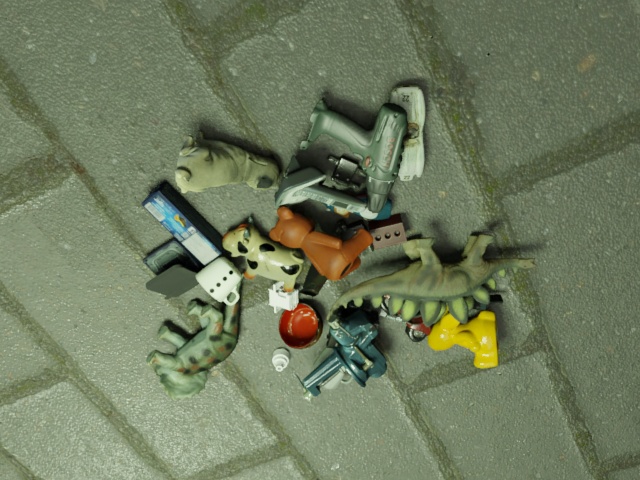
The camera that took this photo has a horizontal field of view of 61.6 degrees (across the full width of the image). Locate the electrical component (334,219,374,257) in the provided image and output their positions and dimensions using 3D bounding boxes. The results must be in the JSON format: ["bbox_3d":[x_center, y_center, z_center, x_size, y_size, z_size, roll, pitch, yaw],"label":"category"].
[{"bbox_3d":[0.075,-0.003,1.232,0.078,0.045,0.102,-15,116,11],"label":"electrical component"}]

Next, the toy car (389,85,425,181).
[{"bbox_3d":[0.179,-0.216,1.109,0.074,0.056,0.201,-3,117,3],"label":"toy car"}]

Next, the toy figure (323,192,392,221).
[{"bbox_3d":[0.080,-0.078,1.187,0.155,0.058,0.064,6,93,1],"label":"toy figure"}]

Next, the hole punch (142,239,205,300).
[{"bbox_3d":[-0.345,0.070,1.271,0.142,0.092,0.115,-33,147,12],"label":"hole punch"}]

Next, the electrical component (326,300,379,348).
[{"bbox_3d":[0.084,0.214,1.340,0.115,0.058,0.134,13,118,-8],"label":"electrical component"}]

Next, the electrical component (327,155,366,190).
[{"bbox_3d":[0.053,-0.147,1.169,0.094,0.021,0.063,23,117,-10],"label":"electrical component"}]

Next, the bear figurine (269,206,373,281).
[{"bbox_3d":[-0.005,-0.002,1.172,0.196,0.132,0.120,39,136,19],"label":"bear figurine"}]

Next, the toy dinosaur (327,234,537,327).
[{"bbox_3d":[0.244,0.091,1.195,0.472,0.105,0.198,-5,86,3],"label":"toy dinosaur"}]

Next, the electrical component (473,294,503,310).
[{"bbox_3d":[0.374,0.130,1.277,0.119,0.075,0.047,-3,119,8],"label":"electrical component"}]

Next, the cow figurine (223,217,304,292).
[{"bbox_3d":[-0.131,0.030,1.235,0.195,0.085,0.127,21,123,-7],"label":"cow figurine"}]

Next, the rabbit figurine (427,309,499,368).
[{"bbox_3d":[0.345,0.230,1.313,0.173,0.122,0.162,-7,117,26],"label":"rabbit figurine"}]

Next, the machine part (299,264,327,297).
[{"bbox_3d":[0.000,0.078,1.283,0.084,0.039,0.138,23,115,-16],"label":"machine part"}]

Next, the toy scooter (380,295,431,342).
[{"bbox_3d":[0.229,0.151,1.293,0.135,0.075,0.183,-40,107,11],"label":"toy scooter"}]

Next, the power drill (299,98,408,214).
[{"bbox_3d":[0.066,-0.181,1.089,0.207,0.086,0.231,27,123,11],"label":"power drill"}]

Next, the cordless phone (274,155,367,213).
[{"bbox_3d":[0.002,-0.093,1.134,0.184,0.146,0.088,20,74,-7],"label":"cordless phone"}]

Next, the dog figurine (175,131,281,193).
[{"bbox_3d":[-0.184,-0.140,1.103,0.191,0.172,0.121,15,128,2],"label":"dog figurine"}]

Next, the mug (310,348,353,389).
[{"bbox_3d":[0.043,0.324,1.388,0.109,0.081,0.107,24,108,-5],"label":"mug"}]

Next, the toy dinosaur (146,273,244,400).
[{"bbox_3d":[-0.288,0.261,1.350,0.405,0.131,0.192,-35,124,14],"label":"toy dinosaur"}]

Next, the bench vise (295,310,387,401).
[{"bbox_3d":[0.046,0.286,1.270,0.240,0.129,0.223,-39,132,1],"label":"bench vise"}]

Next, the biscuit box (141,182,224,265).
[{"bbox_3d":[-0.305,-0.037,1.217,0.059,0.063,0.202,-35,111,19],"label":"biscuit box"}]
